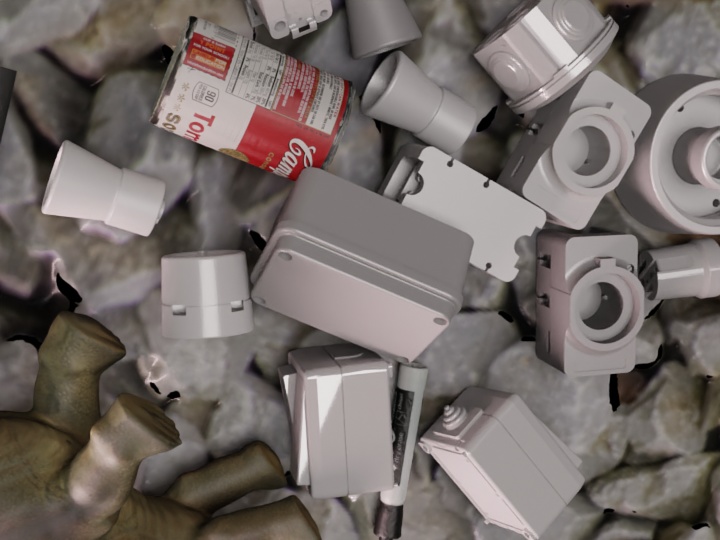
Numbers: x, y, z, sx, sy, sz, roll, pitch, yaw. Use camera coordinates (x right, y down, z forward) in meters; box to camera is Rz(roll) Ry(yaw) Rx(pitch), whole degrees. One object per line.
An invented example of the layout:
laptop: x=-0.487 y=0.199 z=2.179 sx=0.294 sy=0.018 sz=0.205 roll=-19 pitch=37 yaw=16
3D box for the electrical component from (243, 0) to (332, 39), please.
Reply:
electrical component: x=-0.047 y=-0.169 z=0.612 sx=0.042 sy=0.063 sz=0.081 roll=-24 pitch=145 yaw=-8

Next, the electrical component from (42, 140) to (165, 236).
electrical component: x=-0.147 y=-0.044 z=0.626 sx=0.065 sy=0.044 sz=0.044 roll=18 pitch=94 yaw=-20

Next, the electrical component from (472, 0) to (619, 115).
electrical component: x=0.112 y=-0.137 z=0.654 sx=0.080 sy=0.080 sz=0.051 roll=-44 pitch=100 yaw=-4

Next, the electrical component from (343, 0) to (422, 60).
electrical component: x=0.007 y=-0.164 z=0.645 sx=0.044 sy=0.044 sz=0.065 roll=-19 pitch=98 yaw=-10

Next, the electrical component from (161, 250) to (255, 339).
electrical component: x=-0.092 y=0.014 z=0.642 sx=0.055 sy=0.055 sz=0.047 roll=-4 pitch=96 yaw=-13

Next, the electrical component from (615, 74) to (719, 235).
electrical component: x=0.225 y=-0.074 z=0.700 sx=0.108 sy=0.060 sz=0.108 roll=-2 pitch=99 yaw=-13

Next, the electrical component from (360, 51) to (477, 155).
electrical component: x=0.039 y=-0.100 z=0.662 sx=0.065 sy=0.044 sz=0.044 roll=28 pitch=91 yaw=-20

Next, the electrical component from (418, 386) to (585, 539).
electrical component: x=0.090 y=0.115 z=0.692 sx=0.061 sy=0.062 sz=0.096 roll=-45 pitch=106 yaw=-19

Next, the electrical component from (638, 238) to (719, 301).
electrical component: x=0.215 y=0.001 z=0.721 sx=0.046 sy=0.040 sz=0.040 roll=-7 pitch=100 yaw=-6

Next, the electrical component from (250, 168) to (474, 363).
electrical component: x=0.000 y=0.000 z=0.628 sx=0.113 sy=0.078 sz=0.057 roll=23 pitch=58 yaw=-9

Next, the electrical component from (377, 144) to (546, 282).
electrical component: x=0.059 y=-0.037 z=0.668 sx=0.089 sy=0.056 sz=0.050 roll=28 pitch=92 yaw=-16

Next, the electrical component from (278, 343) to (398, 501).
electrical component: x=-0.015 y=0.099 z=0.669 sx=0.061 sy=0.062 sz=0.096 roll=-5 pitch=100 yaw=-13

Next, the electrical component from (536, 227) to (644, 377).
electrical component: x=0.148 y=0.020 z=0.699 sx=0.050 sy=0.056 sz=0.089 roll=-3 pitch=99 yaw=-13

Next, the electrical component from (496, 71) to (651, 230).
electrical component: x=0.136 y=-0.076 z=0.681 sx=0.050 sy=0.056 sz=0.089 roll=30 pitch=91 yaw=-16
